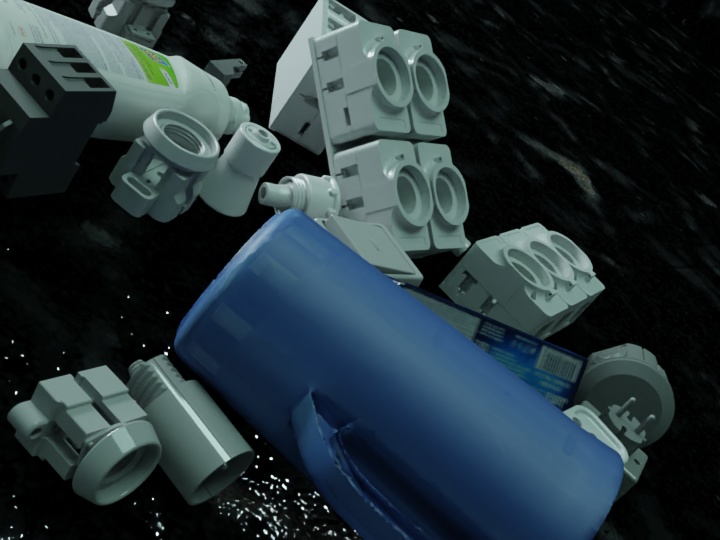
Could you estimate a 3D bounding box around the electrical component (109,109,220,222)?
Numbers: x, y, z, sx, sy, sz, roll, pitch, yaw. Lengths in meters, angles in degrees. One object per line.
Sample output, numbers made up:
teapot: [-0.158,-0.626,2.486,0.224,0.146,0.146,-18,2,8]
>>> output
electrical component: [-0.135,-0.075,0.758,0.058,0.057,0.078,40,27,3]

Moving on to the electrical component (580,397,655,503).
electrical component: [0.191,0.128,0.817,0.066,0.076,0.047,43,28,9]

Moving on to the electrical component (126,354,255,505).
electrical component: [-0.098,0.081,0.578,0.081,0.043,0.043,48,29,19]

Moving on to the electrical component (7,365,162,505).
electrical component: [-0.132,0.083,0.534,0.055,0.048,0.066,41,26,22]

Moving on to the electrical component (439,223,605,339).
electrical component: [0.152,0.012,0.966,0.089,0.061,0.150,47,28,16]

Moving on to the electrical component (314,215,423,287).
electrical component: [0.000,0.000,0.801,0.096,0.061,0.061,2,44,-49]

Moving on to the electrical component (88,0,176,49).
electrical component: [-0.193,-0.229,0.924,0.058,0.057,0.078,11,38,-42]

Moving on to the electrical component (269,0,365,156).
electrical component: [-0.033,-0.184,1.014,0.062,0.089,0.150,29,29,-18]

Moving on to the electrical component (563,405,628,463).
electrical component: [0.138,0.140,0.755,0.053,0.059,0.095,49,29,20]

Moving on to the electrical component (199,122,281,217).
electrical component: [-0.089,-0.078,0.808,0.044,0.065,0.044,29,28,-18]

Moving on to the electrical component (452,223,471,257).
electrical component: [0.073,-0.040,0.972,0.062,0.048,0.048,46,27,-4]

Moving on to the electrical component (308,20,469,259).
electrical component: [0.028,-0.105,0.893,0.105,0.060,0.186,-4,83,-53]

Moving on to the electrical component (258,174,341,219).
electrical component: [-0.049,-0.055,0.846,0.062,0.048,0.048,9,38,-33]

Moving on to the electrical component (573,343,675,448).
electrical component: [0.217,0.103,0.887,0.080,0.080,0.051,37,22,-2]
